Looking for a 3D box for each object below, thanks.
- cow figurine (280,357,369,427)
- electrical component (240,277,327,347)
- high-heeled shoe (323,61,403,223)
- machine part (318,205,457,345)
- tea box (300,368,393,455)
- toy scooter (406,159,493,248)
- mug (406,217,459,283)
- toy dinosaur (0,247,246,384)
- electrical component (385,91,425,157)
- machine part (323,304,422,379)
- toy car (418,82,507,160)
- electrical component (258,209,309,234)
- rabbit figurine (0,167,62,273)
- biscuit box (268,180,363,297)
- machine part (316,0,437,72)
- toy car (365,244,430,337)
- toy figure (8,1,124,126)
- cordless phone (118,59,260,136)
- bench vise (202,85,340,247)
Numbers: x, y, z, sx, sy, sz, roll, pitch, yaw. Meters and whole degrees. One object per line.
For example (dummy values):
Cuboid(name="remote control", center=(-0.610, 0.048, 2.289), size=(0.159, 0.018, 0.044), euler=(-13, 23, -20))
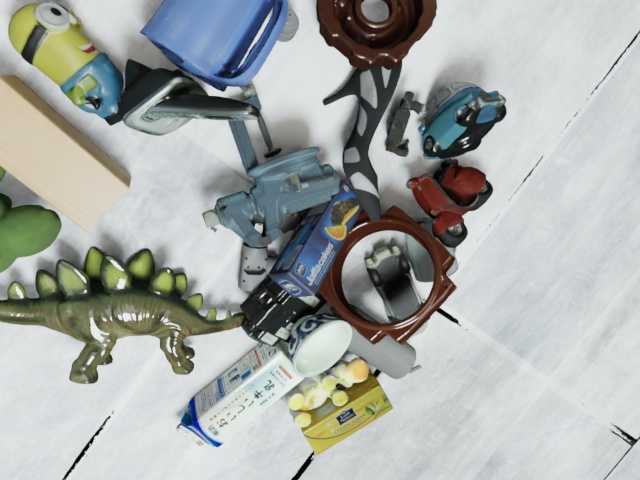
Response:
Cuboid(name="cow figurine", center=(0.007, 0.266, 1.001), size=(0.167, 0.098, 0.068), euler=(-27, 108, -13))
Cuboid(name="electrical component", center=(-0.069, 0.119, 0.923), size=(0.134, 0.058, 0.114), euler=(-46, 140, -1))
Cuboid(name="high-heeled shoe", center=(0.099, -0.163, 0.859), size=(0.145, 0.086, 0.248), euler=(-21, 87, 11))
Cuboid(name="machine part", center=(0.110, 0.058, 0.906), size=(0.201, 0.087, 0.201), euler=(-47, 72, 4))
Cuboid(name="tea box", center=(0.041, 0.318, 1.028), size=(0.170, 0.098, 0.068), euler=(-28, 114, -4))
Cuboid(name="toy scooter", center=(0.221, -0.083, 0.940), size=(0.135, 0.075, 0.184), euler=(41, 54, -3))
Cuboid(name="mug", center=(0.210, 0.009, 0.988), size=(0.109, 0.081, 0.107), euler=(-30, 108, -27))
Cuboid(name="toy dinosaur", center=(-0.337, 0.113, 0.839), size=(0.471, 0.105, 0.198), euler=(1, 98, -24))
Cuboid(name="electrical component", center=(0.142, -0.192, 0.903), size=(0.045, 0.078, 0.102), euler=(18, 98, 2))
Cuboid(name="machine part", center=(0.099, 0.193, 1.015), size=(0.243, 0.079, 0.079), euler=(36, 95, -26))
Cuboid(name="toy car", center=(0.227, -0.207, 0.896), size=(0.109, 0.161, 0.103), euler=(-14, 70, -23))
Cuboid(name="electrical component", center=(-0.060, -0.044, 0.912), size=(0.094, 0.021, 0.063), euler=(-34, 116, -5))
Cuboid(name="rabbit figurine", center=(-0.439, -0.023, 0.709), size=(0.170, 0.121, 0.159), euler=(23, 84, -5))
Cuboid(name="biscuit box", center=(-0.002, -0.003, 0.868), size=(0.062, 0.059, 0.203), euler=(44, 58, -23))
Cuboid(name="machine part", center=(0.081, -0.343, 0.807), size=(0.179, 0.056, 0.179), euler=(0, 89, -7))
Cuboid(name="toy car", center=(0.147, 0.098, 1.010), size=(0.073, 0.056, 0.201), euler=(-26, 113, -1))
Cuboid(name="toy figure", center=(-0.333, -0.235, 0.728), size=(0.089, 0.082, 0.180), euler=(-39, 118, -4))
Cuboid(name="cordless phone", center=(-0.165, -0.183, 0.741), size=(0.184, 0.146, 0.088), euler=(8, 94, 6))
Cuboid(name="bench vise", center=(-0.094, -0.115, 0.830), size=(0.224, 0.129, 0.240), euler=(-19, 93, -1))
